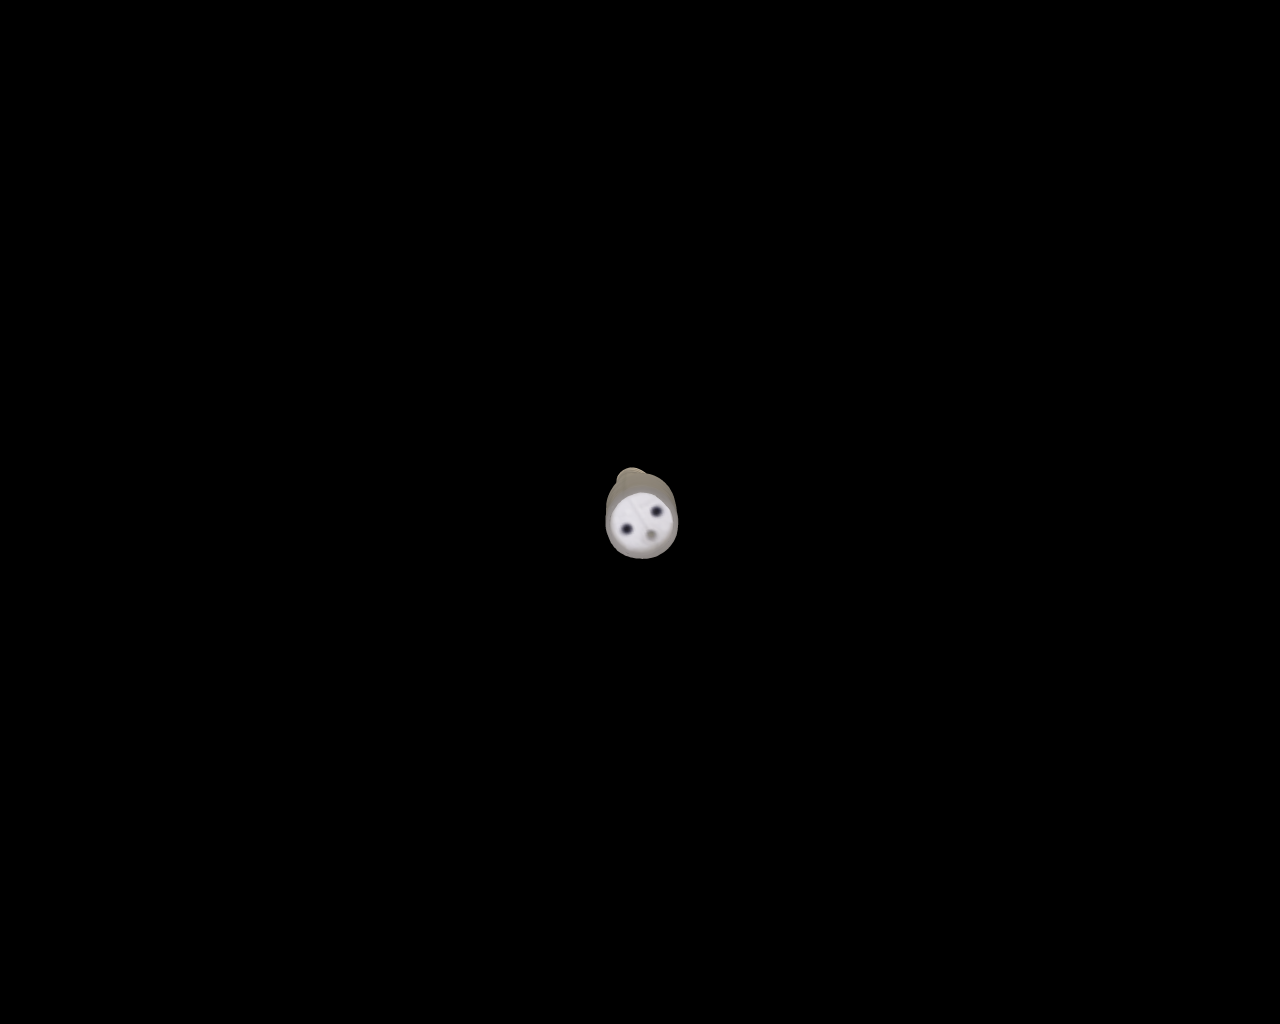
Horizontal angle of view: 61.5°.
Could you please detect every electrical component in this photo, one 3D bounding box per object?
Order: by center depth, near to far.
[{"bbox_3d":[0.001,-0.003,0.650,0.043,0.043,0.081,0,16,0],"label":"electrical component"}]
